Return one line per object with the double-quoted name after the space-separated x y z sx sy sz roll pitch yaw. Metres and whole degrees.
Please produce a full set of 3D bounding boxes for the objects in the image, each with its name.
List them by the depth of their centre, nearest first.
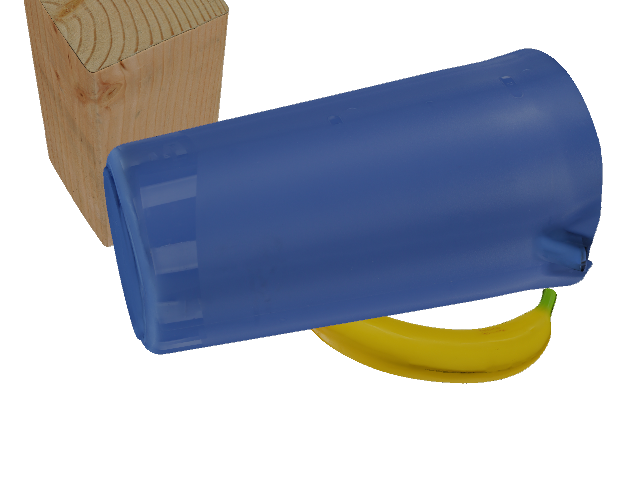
0.011 -0.023 0.571 0.242 0.145 0.149 -11 -6 -14 "pitcher"
-0.124 -0.094 0.683 0.090 0.090 0.206 -28 -20 -21 "wood block"
0.083 0.069 0.751 0.197 0.037 0.069 0 44 -16 "banana"
